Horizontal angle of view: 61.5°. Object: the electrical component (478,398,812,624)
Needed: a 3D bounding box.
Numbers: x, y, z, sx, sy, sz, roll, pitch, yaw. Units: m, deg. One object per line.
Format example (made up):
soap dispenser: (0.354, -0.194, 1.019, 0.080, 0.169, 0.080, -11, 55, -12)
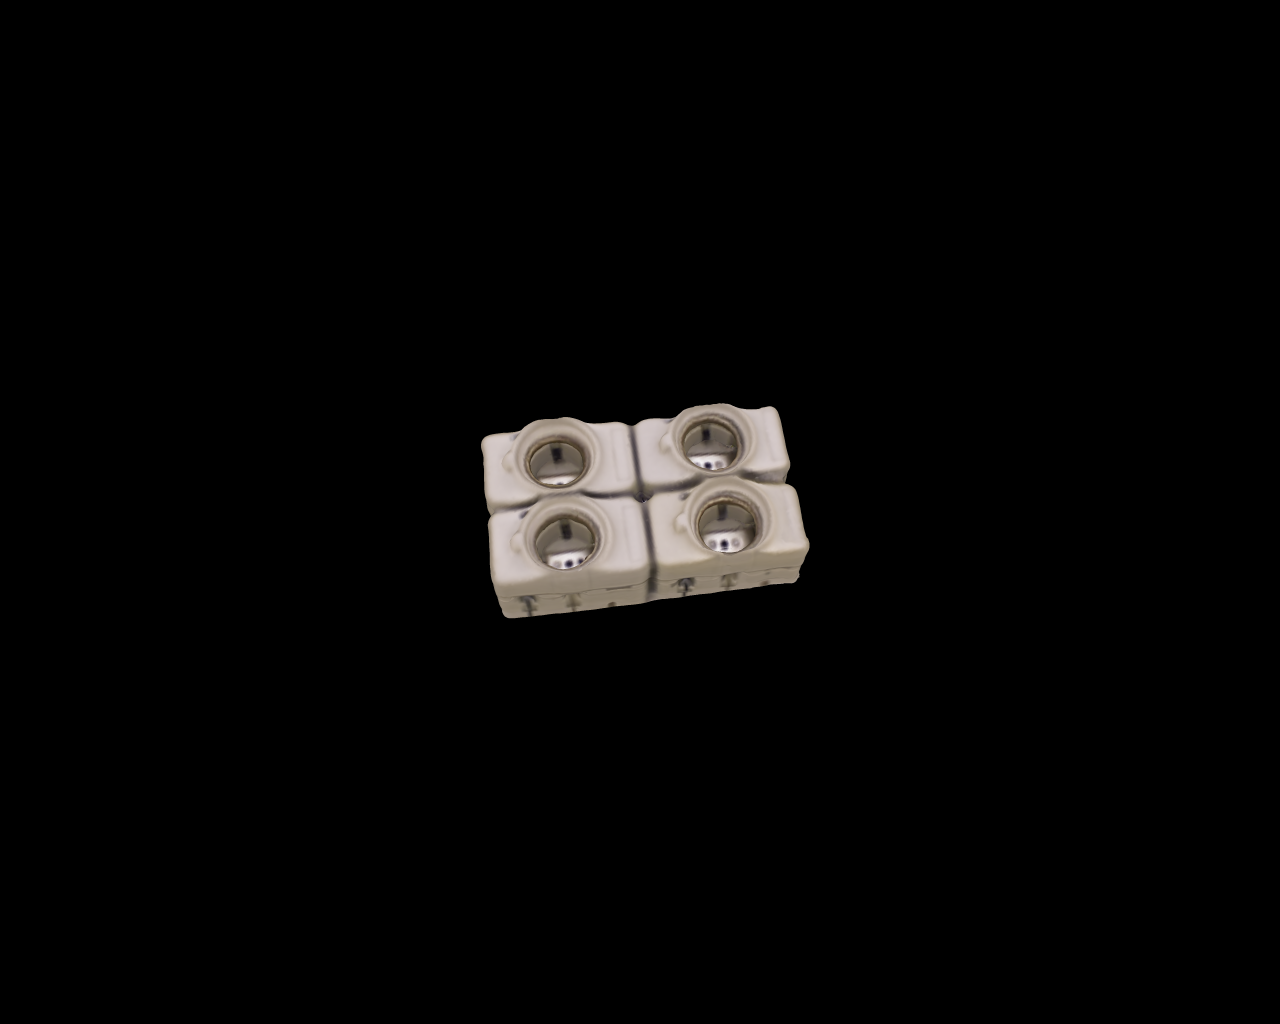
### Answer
electrical component: (0.001, -0.003, 0.650, 0.186, 0.105, 0.060, -6, -27, -3)
